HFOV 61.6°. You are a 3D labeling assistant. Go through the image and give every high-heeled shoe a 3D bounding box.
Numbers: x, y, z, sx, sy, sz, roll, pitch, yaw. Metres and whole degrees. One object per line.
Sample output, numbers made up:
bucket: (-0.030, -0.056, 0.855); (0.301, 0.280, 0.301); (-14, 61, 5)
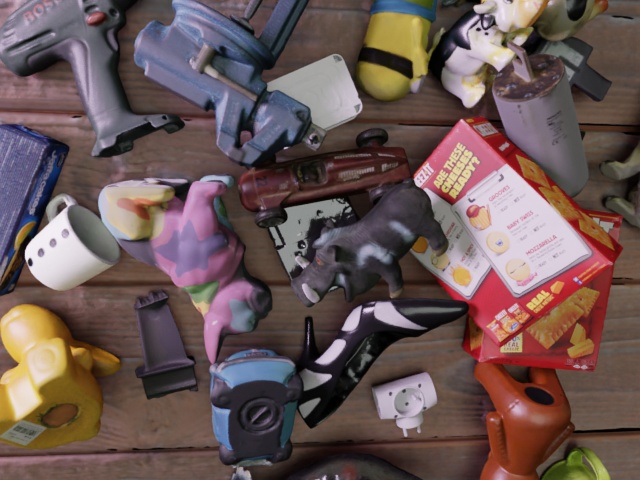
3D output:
high-heeled shoe: (0.066, 0.151, 0.654); (0.249, 0.086, 0.145); (-14, 74, 31)

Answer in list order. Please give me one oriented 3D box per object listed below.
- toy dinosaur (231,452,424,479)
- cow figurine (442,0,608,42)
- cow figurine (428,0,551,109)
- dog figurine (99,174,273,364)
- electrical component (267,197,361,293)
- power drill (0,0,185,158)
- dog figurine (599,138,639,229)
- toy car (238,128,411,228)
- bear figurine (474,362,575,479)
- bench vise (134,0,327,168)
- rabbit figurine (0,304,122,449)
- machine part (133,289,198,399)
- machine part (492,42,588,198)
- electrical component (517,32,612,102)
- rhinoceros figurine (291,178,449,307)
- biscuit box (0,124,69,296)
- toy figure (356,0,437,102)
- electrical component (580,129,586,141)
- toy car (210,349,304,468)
toy dinosaur: (0.022, 0.343, 0.685); (0.405, 0.131, 0.192); (-23, 100, -4)
cow figurine: (0.234, -0.309, 0.644); (0.127, 0.085, 0.195); (-43, 74, -8)
cow figurine: (0.190, -0.239, 0.624); (0.098, 0.167, 0.068); (37, 60, 6)
dog figurine: (-0.156, 0.034, 0.645); (0.192, 0.108, 0.219); (-5, 99, -7)
electrical component: (-0.001, -0.002, 0.681); (0.115, 0.058, 0.134); (-26, 98, -1)
power drill: (-0.236, -0.213, 0.620); (0.232, 0.086, 0.207); (-25, 102, -1)
dog figurine: (0.478, -0.114, 0.709); (0.190, 0.121, 0.172); (-49, 133, -16)
toy car: (0.004, -0.074, 0.623); (0.202, 0.053, 0.089); (-10, 71, 1)
bear figurine: (0.263, 0.274, 0.726); (0.120, 0.132, 0.195); (5, 114, -5)
bench vise: (-0.064, -0.205, 0.568); (0.224, 0.129, 0.240); (28, 91, 4)
rabbit figurine: (-0.310, 0.143, 0.625); (0.122, 0.173, 0.162); (-46, 143, 2)
machine part: (-0.203, 0.133, 0.684); (0.084, 0.039, 0.138); (-8, 99, 0)
machine part: (0.258, -0.124, 0.621); (0.079, 0.079, 0.243); (-39, 132, -1)
electrical component: (0.313, -0.221, 0.694); (0.119, 0.048, 0.074); (27, 93, -9)
rhinoceros figurine: (0.051, 0.013, 0.602); (0.190, 0.073, 0.112); (-40, 127, 22)
biscuit box: (-0.369, -0.033, 0.635); (0.063, 0.059, 0.202); (23, 94, -7)
toy figure: (0.094, -0.259, 0.652); (0.089, 0.082, 0.180); (7, 104, 12)
electrical component: (0.297, -0.140, 0.707); (0.102, 0.045, 0.078); (4, 124, -4)
toy car: (-0.081, 0.197, 0.670); (0.109, 0.103, 0.161); (-2, 111, -10)
